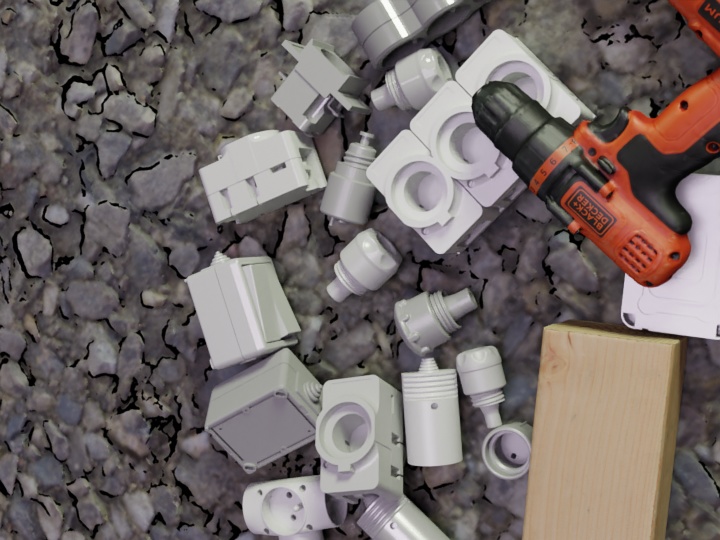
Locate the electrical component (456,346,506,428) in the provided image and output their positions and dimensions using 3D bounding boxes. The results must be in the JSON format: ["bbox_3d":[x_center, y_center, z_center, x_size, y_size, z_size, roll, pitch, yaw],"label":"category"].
[{"bbox_3d":[0.097,0.091,0.832,0.035,0.035,0.061,-14,90,23],"label":"electrical component"}]

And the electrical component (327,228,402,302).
[{"bbox_3d":[0.000,0.000,0.864,0.062,0.043,0.043,-44,76,20],"label":"electrical component"}]

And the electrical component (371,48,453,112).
[{"bbox_3d":[0.039,-0.144,0.842,0.062,0.043,0.043,-22,83,24],"label":"electrical component"}]

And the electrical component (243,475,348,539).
[{"bbox_3d":[-0.051,0.212,0.895,0.077,0.044,0.079,-11,89,23],"label":"electrical component"}]

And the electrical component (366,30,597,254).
[{"bbox_3d":[0.089,-0.094,0.812,0.150,0.062,0.089,-46,75,18],"label":"electrical component"}]

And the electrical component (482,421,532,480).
[{"bbox_3d":[0.118,0.135,0.817,0.040,0.046,0.040,1,93,24],"label":"electrical component"}]

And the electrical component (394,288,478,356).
[{"bbox_3d":[0.061,0.035,0.840,0.062,0.048,0.048,-28,81,15],"label":"electrical component"}]

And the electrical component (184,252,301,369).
[{"bbox_3d":[-0.097,0.027,0.897,0.061,0.062,0.096,-21,84,23],"label":"electrical component"}]

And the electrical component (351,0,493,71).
[{"bbox_3d":[0.051,-0.222,0.828,0.138,0.052,0.073,-32,80,21],"label":"electrical component"}]

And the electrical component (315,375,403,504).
[{"bbox_3d":[0.000,0.133,0.846,0.050,0.056,0.089,-10,64,23],"label":"electrical component"}]

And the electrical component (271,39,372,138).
[{"bbox_3d":[-0.034,-0.146,0.874,0.081,0.042,0.063,46,109,15],"label":"electrical component"}]

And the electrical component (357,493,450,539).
[{"bbox_3d":[0.034,0.208,0.859,0.081,0.043,0.043,43,107,16],"label":"electrical component"}]

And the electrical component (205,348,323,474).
[{"bbox_3d":[-0.070,0.110,0.882,0.096,0.061,0.061,-29,118,19],"label":"electrical component"}]

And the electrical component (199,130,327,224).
[{"bbox_3d":[-0.081,-0.080,0.892,0.089,0.050,0.055,-21,84,23],"label":"electrical component"}]

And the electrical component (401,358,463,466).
[{"bbox_3d":[0.056,0.109,0.845,0.043,0.043,0.081,-4,90,23],"label":"electrical component"}]

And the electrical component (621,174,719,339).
[{"bbox_3d":[0.231,-0.012,0.757,0.078,0.057,0.113,7,95,23],"label":"electrical component"}]

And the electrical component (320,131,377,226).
[{"bbox_3d":[-0.005,-0.072,0.865,0.040,0.040,0.078,20,100,21],"label":"electrical component"}]
